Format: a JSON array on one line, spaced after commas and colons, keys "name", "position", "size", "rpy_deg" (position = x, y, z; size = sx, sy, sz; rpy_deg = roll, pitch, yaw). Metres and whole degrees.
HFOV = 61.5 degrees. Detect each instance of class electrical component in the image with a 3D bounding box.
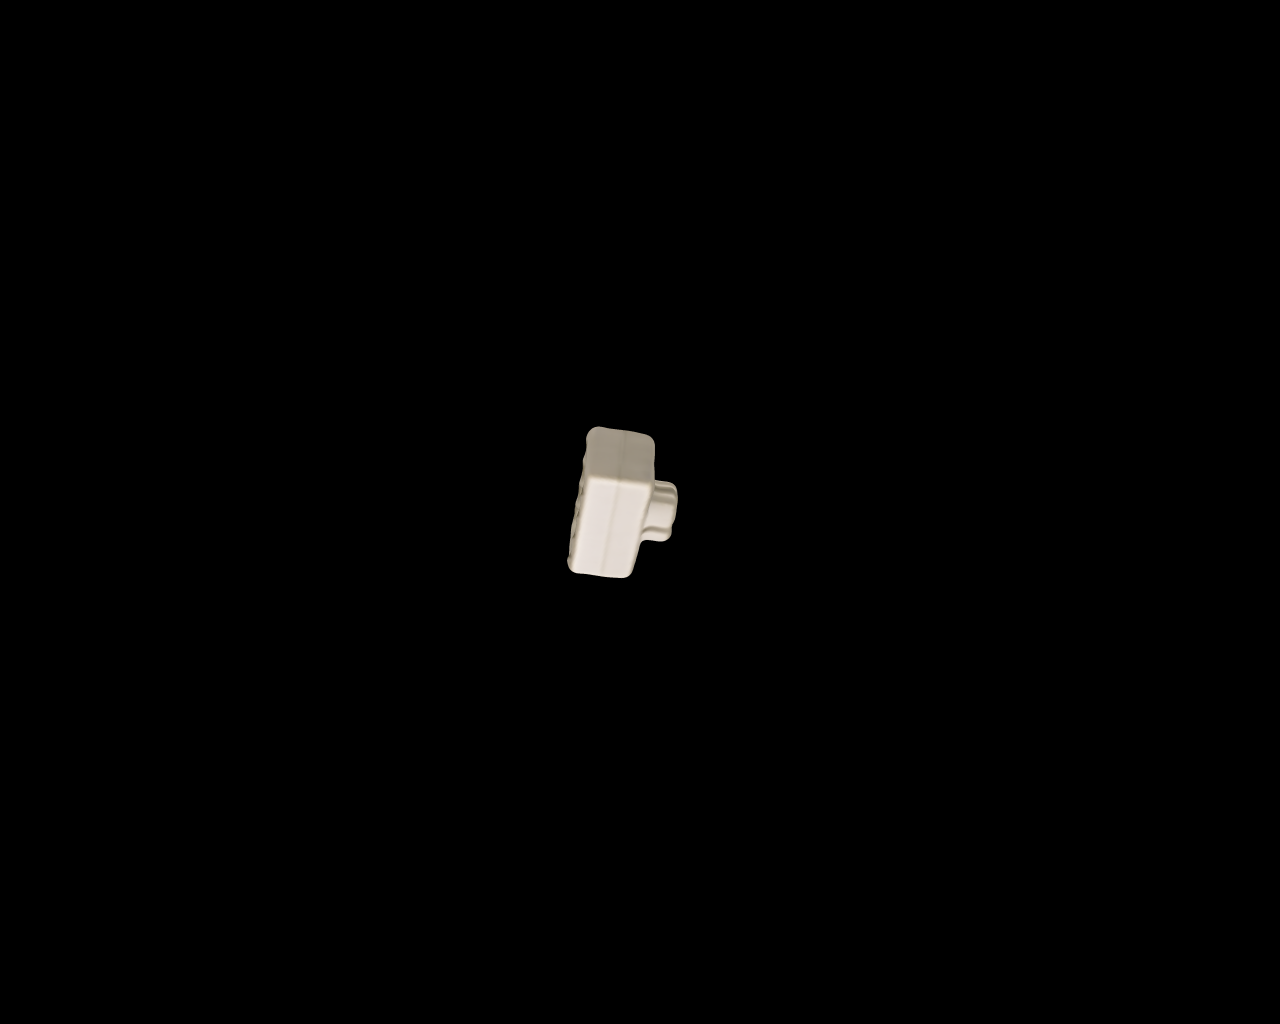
[{"name": "electrical component", "position": [0.001, -0.003, 0.650], "size": [0.076, 0.083, 0.047], "rpy_deg": [7, 43, -7]}]
